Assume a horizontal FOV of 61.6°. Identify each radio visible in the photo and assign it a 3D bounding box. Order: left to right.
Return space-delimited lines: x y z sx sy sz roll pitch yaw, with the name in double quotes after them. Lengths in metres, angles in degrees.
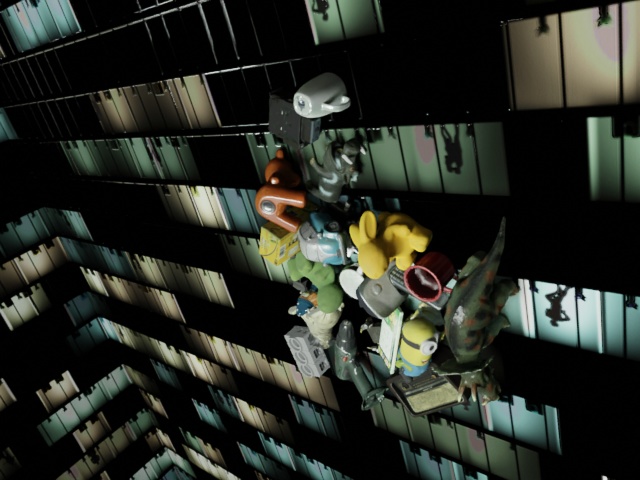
0.282 0.366 1.382 0.131 0.073 0.229 50 140 3 "radio"

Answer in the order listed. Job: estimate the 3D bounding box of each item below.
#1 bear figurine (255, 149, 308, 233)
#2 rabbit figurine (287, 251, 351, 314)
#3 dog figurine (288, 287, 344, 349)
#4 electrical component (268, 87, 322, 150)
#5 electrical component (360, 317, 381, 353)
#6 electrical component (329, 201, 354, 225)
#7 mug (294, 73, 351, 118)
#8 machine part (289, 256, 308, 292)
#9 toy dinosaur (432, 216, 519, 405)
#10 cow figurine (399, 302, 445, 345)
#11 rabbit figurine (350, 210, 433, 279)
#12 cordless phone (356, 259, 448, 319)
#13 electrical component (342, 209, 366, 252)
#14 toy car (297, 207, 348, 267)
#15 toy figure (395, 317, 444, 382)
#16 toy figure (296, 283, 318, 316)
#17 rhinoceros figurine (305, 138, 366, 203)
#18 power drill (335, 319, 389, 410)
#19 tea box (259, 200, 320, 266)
-0.085 -0.127 1.320 0.132 0.196 0.120 19 128 1 "bear figurine"
0.012 0.105 1.390 0.121 0.159 0.170 -36 72 53 "rabbit figurine"
0.025 0.235 1.535 0.173 0.121 0.190 5 136 47 "dog figurine"
-0.057 -0.279 1.248 0.134 0.058 0.114 29 137 27 "electrical component"
0.155 0.257 1.448 0.078 0.045 0.102 -4 115 47 "electrical component"
0.050 -0.067 1.328 0.063 0.021 0.094 37 139 20 "electrical component"
0.003 -0.294 1.137 0.110 0.107 0.080 35 139 24 "mug"
-0.066 0.082 1.520 0.084 0.039 0.138 34 136 60 "machine part"
0.313 0.160 1.106 0.131 0.192 0.404 15 129 35 "toy dinosaur"
0.247 0.225 1.321 0.098 0.068 0.167 38 140 8 "cow figurine"
0.142 0.008 1.177 0.162 0.173 0.122 47 145 0 "rabbit figurine"
0.190 0.134 1.239 0.184 0.146 0.088 27 142 32 "cordless phone"
0.111 -0.005 1.272 0.119 0.075 0.048 54 141 6 "electrical component"
-0.003 -0.004 1.282 0.162 0.103 0.109 -125 19 -48 "toy car"
0.222 0.258 1.257 0.089 0.082 0.180 23 136 11 "toy figure"
-0.014 0.145 1.443 0.058 0.154 0.064 47 144 6 "toy figure"
0.037 -0.159 1.232 0.112 0.073 0.190 43 140 14 "rhinoceros figurine"
0.104 0.359 1.510 0.207 0.086 0.231 49 150 32 "power drill"
-0.072 -0.021 1.364 0.068 0.169 0.098 34 136 23 "tea box"
